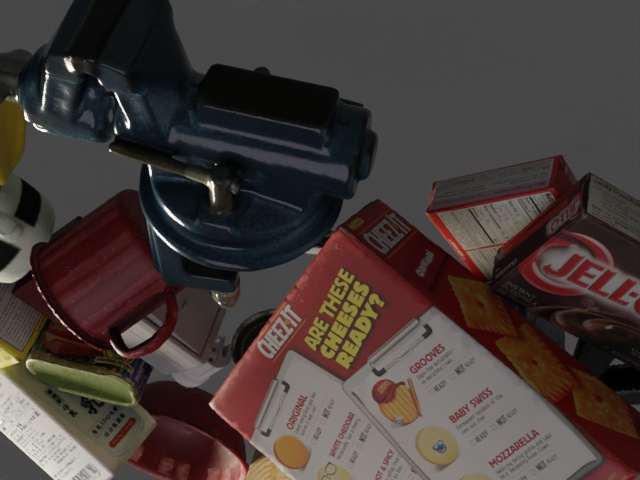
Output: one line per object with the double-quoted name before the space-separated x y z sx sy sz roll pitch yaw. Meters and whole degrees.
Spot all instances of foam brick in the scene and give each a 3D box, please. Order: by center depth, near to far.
"foam brick" -0.197 0.025 0.843 0.051 0.053 0.078 36 142 -24

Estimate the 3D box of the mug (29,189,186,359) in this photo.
"mug" -0.137 0.027 0.747 0.081 0.117 0.093 -35 151 11

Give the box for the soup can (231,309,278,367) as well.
"soup can" -0.032 0.111 0.869 0.068 0.068 0.102 11 146 12

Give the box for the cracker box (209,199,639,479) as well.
"cracker box" 0.063 0.105 0.649 0.214 0.072 0.164 40 119 8

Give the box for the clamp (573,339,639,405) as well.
"clamp" 0.247 0.069 0.696 0.164 0.036 0.210 30 143 -11

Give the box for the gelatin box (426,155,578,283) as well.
"gelatin box" 0.121 -0.012 0.651 0.089 0.030 0.073 -12 135 36

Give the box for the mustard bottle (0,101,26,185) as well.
"mustard bottle" -0.295 -0.100 0.707 0.191 0.058 0.096 16 143 5

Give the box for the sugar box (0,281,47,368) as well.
"sugar box" -0.293 0.017 0.843 0.176 0.093 0.048 40 141 -27

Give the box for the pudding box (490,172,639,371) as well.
"pudding box" 0.169 0.021 0.611 0.113 0.039 0.090 26 142 -13

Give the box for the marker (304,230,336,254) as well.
"marker" -0.005 0.001 0.741 0.121 0.020 0.020 5 144 20

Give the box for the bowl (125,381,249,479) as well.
"bowl" -0.136 0.183 1.034 0.162 0.055 0.162 13 146 9

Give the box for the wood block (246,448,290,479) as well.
"wood block" 0.035 0.252 1.016 0.090 0.090 0.206 -18 132 43

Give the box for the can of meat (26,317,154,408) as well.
"can of meat" -0.183 0.085 0.893 0.102 0.084 0.057 11 146 12

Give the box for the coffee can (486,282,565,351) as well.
"coffee can" 0.087 0.078 0.729 0.140 0.102 0.102 2 143 25
